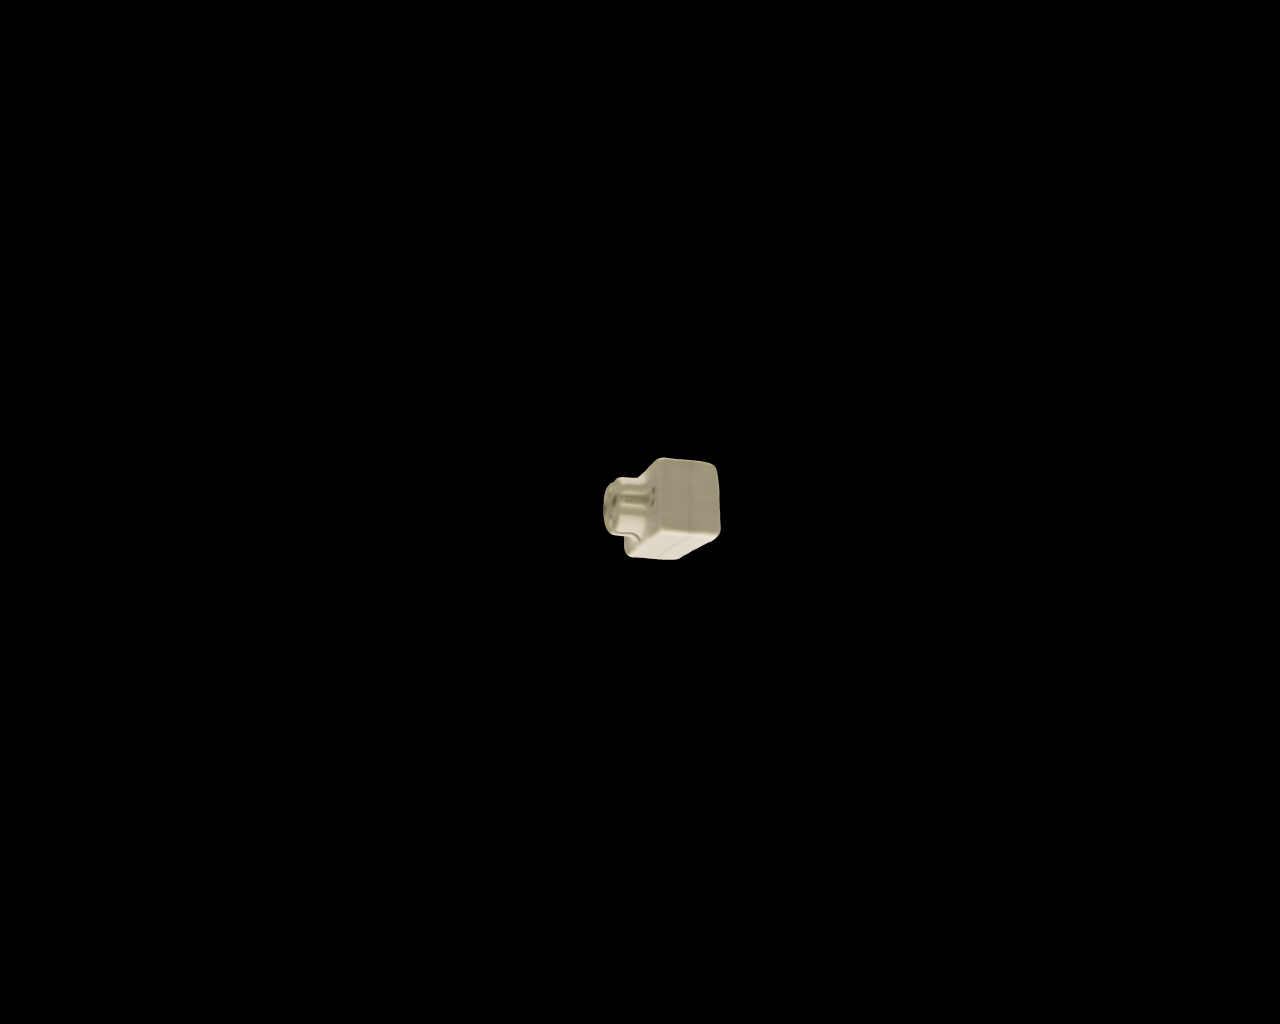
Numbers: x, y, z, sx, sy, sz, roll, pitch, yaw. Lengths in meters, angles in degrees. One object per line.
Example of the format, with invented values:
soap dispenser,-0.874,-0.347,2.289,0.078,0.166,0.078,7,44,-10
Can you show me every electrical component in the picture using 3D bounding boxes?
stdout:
electrical component,0.001,-0.003,0.650,0.077,0.047,0.065,6,-17,-19
